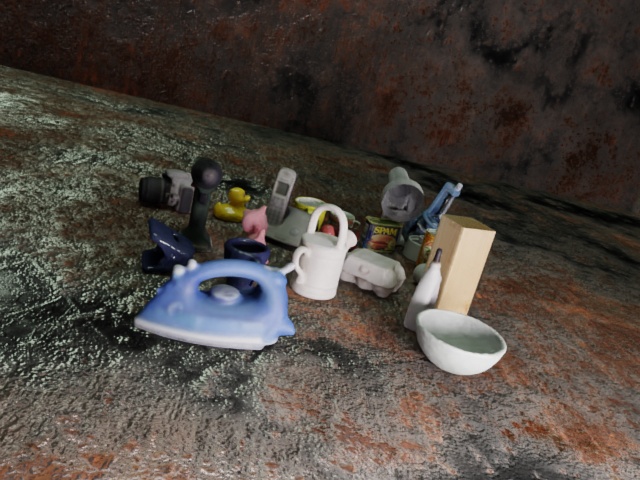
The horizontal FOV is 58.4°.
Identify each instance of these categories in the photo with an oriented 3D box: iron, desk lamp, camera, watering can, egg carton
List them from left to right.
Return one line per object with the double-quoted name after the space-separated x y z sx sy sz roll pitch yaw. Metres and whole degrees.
-0.405 -0.142 1.510 0.137 0.101 0.142 4 21 -27 "camera"
-0.164 0.089 0.943 0.259 0.141 0.118 7 19 -20 "iron"
0.009 0.016 1.201 0.100 0.194 0.173 19 19 14 "watering can"
0.116 0.072 1.313 0.150 0.069 0.107 22 20 24 "egg carton"
0.213 -0.094 1.643 0.118 0.213 0.203 11 18 -8 "desk lamp"

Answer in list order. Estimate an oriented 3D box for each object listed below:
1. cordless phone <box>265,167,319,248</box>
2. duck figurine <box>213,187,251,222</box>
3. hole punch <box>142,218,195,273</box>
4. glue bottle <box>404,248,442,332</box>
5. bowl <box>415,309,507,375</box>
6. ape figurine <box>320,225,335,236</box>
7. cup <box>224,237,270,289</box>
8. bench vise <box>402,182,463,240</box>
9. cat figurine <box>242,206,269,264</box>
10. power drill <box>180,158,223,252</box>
-0.068 -0.079 1.437 0.147 0.185 0.094 19 19 16 "cordless phone"
-0.231 -0.099 1.534 0.105 0.086 0.077 -1 23 -37 "duck figurine"
-0.302 0.011 1.153 0.101 0.091 0.108 6 20 -22 "hole punch"
0.217 0.097 1.151 0.037 0.173 0.078 23 21 26 "glue bottle"
0.246 0.195 1.040 0.167 0.075 0.167 13 18 -4 "bowl"
0.013 0.005 1.398 0.078 0.092 0.075 -1 24 -38 "ape figurine"
-0.144 0.058 1.123 0.092 0.095 0.117 2 22 -31 "cup"
0.328 -0.080 1.675 0.206 0.220 0.122 25 21 31 "bench vise"
-0.147 -0.021 1.318 0.067 0.118 0.127 7 20 -19 "cat figurine"
-0.262 -0.086 1.278 0.076 0.208 0.229 8 19 -17 "power drill"
